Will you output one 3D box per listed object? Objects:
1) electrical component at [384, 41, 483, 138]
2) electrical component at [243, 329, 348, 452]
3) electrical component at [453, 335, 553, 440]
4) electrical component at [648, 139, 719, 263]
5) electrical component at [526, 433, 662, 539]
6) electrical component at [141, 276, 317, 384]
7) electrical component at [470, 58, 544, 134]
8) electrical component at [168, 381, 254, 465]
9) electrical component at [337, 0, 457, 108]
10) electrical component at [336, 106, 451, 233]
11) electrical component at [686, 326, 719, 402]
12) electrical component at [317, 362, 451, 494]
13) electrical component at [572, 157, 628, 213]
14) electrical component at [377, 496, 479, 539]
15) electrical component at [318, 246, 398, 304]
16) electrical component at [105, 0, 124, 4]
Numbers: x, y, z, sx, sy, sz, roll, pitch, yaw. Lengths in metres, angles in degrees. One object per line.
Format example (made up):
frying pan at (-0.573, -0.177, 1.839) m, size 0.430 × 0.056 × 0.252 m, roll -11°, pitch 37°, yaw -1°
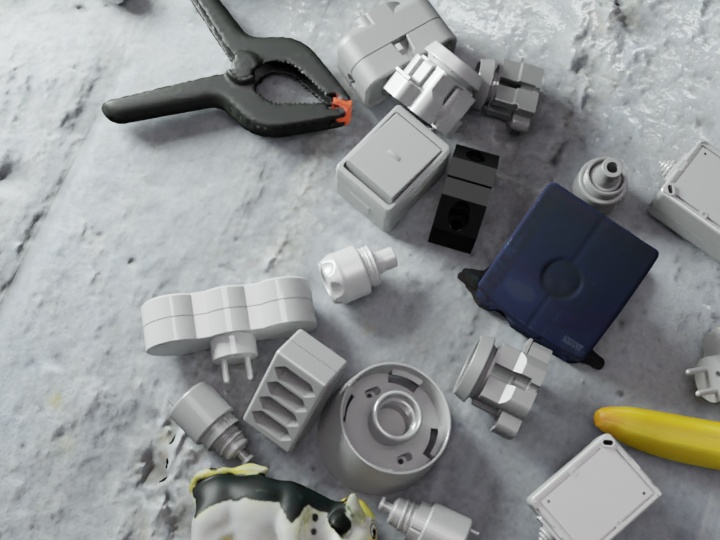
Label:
electrical component at (0.066, -0.154, 0.906) m, size 0.057 × 0.078 × 0.058 m, roll -52°, pitch 43°, yaw 11°
electrical component at (-0.043, 0.086, 0.852) m, size 0.047 × 0.083 × 0.076 m, roll 35°, pitch 37°, yaw 9°
electrical component at (0.111, 0.087, 0.860) m, size 0.057 × 0.058 × 0.078 m, roll 26°, pitch 74°, yaw 3°
electrical component at (0.291, -0.060, 0.909) m, size 0.096 × 0.061 × 0.061 m, roll 38°, pitch 78°, yaw 10°
electrical component at (0.174, 0.181, 0.834) m, size 0.096 × 0.061 × 0.061 m, roll -40°, pitch 78°, yaw -5°
electrical component at (-0.103, 0.054, 0.866) m, size 0.138 × 0.052 × 0.073 m, roll -9°, pitch 73°, yaw -5°
electrical component at (0.126, -0.157, 0.943) m, size 0.055 × 0.048 × 0.066 m, roll 16°, pitch 73°, yaw -5°
electrical component at (-0.115, 0.124, 0.850) m, size 0.078 × 0.040 × 0.040 m, roll 44°, pitch 76°, yaw 11°
electrical component at (0.029, -0.195, 0.947) m, size 0.095 × 0.053 × 0.059 m, roll -31°, pitch 76°, yaw -11°
electrical component at (0.032, -0.091, 0.911) m, size 0.062 × 0.061 × 0.096 m, roll 41°, pitch 76°, yaw 10°
electrical component at (0.297, 0.085, 0.862) m, size 0.079 × 0.043 × 0.077 m, roll -7°, pitch 63°, yaw -24°
electrical component at (0.021, 0.124, 0.855) m, size 0.099 × 0.064 × 0.099 m, roll 6°, pitch 66°, yaw -13°
electrical component at (0.206, -0.075, 0.911) m, size 0.043 × 0.062 × 0.043 m, roll 1°, pitch 73°, yaw -2°
electrical component at (0.051, 0.198, 0.832) m, size 0.078 × 0.040 × 0.040 m, roll 25°, pitch 74°, yaw 6°
electrical component at (0.000, 0.000, 0.891) m, size 0.062 × 0.043 × 0.043 m, roll -22°, pitch 75°, yaw -10°
electrical component at (-0.236, -0.268, 0.972) m, size 0.061 × 0.035 × 0.035 m, roll 35°, pitch 75°, yaw 11°
